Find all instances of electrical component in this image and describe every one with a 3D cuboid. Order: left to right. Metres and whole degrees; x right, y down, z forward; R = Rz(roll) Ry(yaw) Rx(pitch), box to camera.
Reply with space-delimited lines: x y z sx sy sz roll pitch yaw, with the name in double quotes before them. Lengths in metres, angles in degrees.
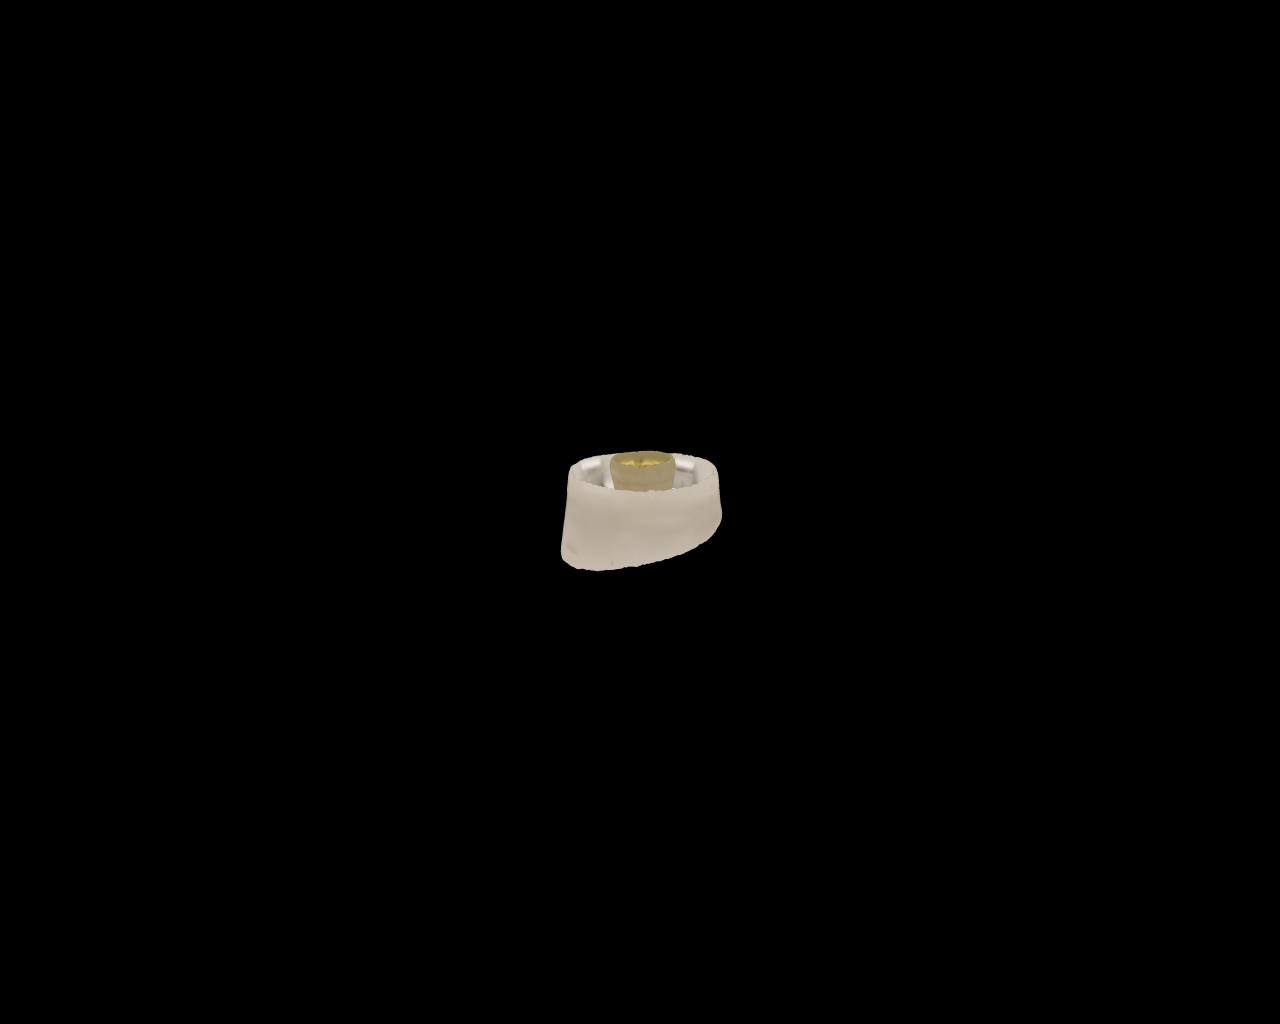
"electrical component" 0.001 -0.003 0.650 0.099 0.064 0.099 0 18 0
